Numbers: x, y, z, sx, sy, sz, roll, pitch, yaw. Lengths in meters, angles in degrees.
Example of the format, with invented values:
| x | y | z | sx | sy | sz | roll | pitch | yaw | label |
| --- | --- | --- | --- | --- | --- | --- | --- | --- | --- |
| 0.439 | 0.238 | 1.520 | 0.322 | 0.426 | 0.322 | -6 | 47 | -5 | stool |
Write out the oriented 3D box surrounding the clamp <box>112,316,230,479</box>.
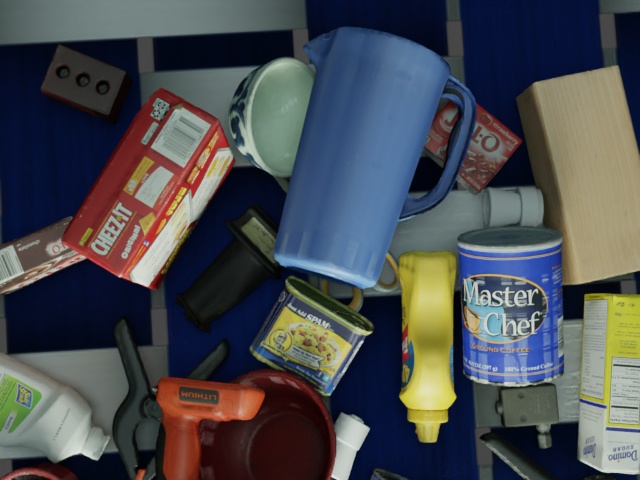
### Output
| x | y | z | sx | sy | sz | roll | pitch | yaw | label |
| --- | --- | --- | --- | --- | --- | --- | --- | --- | --- |
| -0.157 | 0.167 | 1.095 | 0.120 | 0.039 | 0.171 | 4 | 88 | 3 | clamp |

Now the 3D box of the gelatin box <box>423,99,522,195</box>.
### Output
| x | y | z | sx | sy | sz | roll | pitch | yaw | label |
| --- | --- | --- | --- | --- | --- | --- | --- | --- | --- |
| 0.156 | -0.104 | 1.128 | 0.089 | 0.030 | 0.073 | 40 | 85 | 1 | gelatin box |

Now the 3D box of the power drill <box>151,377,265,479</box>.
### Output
| x | y | z | sx | sy | sz | roll | pitch | yaw | label |
| --- | --- | --- | --- | --- | --- | --- | --- | --- | --- |
| -0.104 | 0.230 | 1.018 | 0.185 | 0.057 | 0.187 | 5 | 78 | 19 | power drill |

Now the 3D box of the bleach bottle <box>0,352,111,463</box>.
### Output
| x | y | z | sx | sy | sz | roll | pitch | yaw | label |
| --- | --- | --- | --- | --- | --- | --- | --- | --- | --- |
| -0.335 | 0.165 | 1.077 | 0.251 | 0.068 | 0.102 | 26 | 86 | -2 | bleach bottle |

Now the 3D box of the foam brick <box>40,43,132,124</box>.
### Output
| x | y | z | sx | sy | sz | roll | pitch | yaw | label |
| --- | --- | --- | --- | --- | --- | --- | --- | --- | --- |
| -0.242 | -0.161 | 1.107 | 0.078 | 0.051 | 0.053 | 21 | 85 | 0 | foam brick |

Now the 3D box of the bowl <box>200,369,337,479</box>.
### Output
| x | y | z | sx | sy | sz | roll | pitch | yaw | label |
| --- | --- | --- | --- | --- | --- | --- | --- | --- | --- |
| -0.046 | 0.213 | 1.068 | 0.162 | 0.055 | 0.162 | -9 | 70 | 24 | bowl |

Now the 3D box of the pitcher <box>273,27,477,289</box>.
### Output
| x | y | z | sx | sy | sz | roll | pitch | yaw | label |
| --- | --- | --- | --- | --- | --- | --- | --- | --- | --- |
| 0.046 | -0.077 | 1.065 | 0.149 | 0.144 | 0.243 | 12 | 83 | 37 | pitcher |

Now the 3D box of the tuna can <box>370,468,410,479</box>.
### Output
| x | y | z | sx | sy | sz | roll | pitch | yaw | label |
| --- | --- | --- | --- | --- | --- | --- | --- | --- | --- |
| 0.087 | 0.263 | 1.073 | 0.086 | 0.086 | 0.034 | 23 | 87 | -1 | tuna can |

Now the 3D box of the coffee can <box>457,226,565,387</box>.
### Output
| x | y | z | sx | sy | sz | roll | pitch | yaw | label |
| --- | --- | --- | --- | --- | --- | --- | --- | --- | --- |
| 0.191 | 0.064 | 1.067 | 0.103 | 0.103 | 0.140 | -4 | 101 | -3 | coffee can |

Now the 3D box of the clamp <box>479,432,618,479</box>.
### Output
| x | y | z | sx | sy | sz | roll | pitch | yaw | label |
| --- | --- | --- | --- | --- | --- | --- | --- | --- | --- |
| 0.254 | 0.298 | 1.101 | 0.210 | 0.036 | 0.164 | 11 | 86 | -1 | clamp |

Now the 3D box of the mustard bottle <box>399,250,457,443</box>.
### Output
| x | y | z | sx | sy | sz | roll | pitch | yaw | label |
| --- | --- | --- | --- | --- | --- | --- | --- | --- | --- |
| 0.109 | 0.108 | 1.079 | 0.058 | 0.096 | 0.191 | 0 | 86 | -2 | mustard bottle |

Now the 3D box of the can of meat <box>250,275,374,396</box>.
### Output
| x | y | z | sx | sy | sz | roll | pitch | yaw | label |
| --- | --- | --- | --- | --- | --- | --- | --- | --- | --- |
| -0.010 | 0.099 | 1.088 | 0.102 | 0.057 | 0.084 | 31 | 100 | 1 | can of meat |

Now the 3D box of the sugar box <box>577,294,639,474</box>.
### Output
| x | y | z | sx | sy | sz | roll | pitch | yaw | label |
| --- | --- | --- | --- | --- | --- | --- | --- | --- | --- |
| 0.297 | 0.143 | 1.085 | 0.048 | 0.093 | 0.176 | 2 | 87 | -2 | sugar box |

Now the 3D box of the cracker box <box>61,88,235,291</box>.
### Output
| x | y | z | sx | sy | sz | roll | pitch | yaw | label |
| --- | --- | --- | --- | --- | --- | --- | --- | --- | --- |
| -0.157 | -0.041 | 1.021 | 0.072 | 0.214 | 0.164 | 31 | 85 | 2 | cracker box |

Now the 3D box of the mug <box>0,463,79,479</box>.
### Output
| x | y | z | sx | sy | sz | roll | pitch | yaw | label |
| --- | --- | --- | --- | --- | --- | --- | --- | --- | --- |
| -0.268 | 0.264 | 1.062 | 0.117 | 0.081 | 0.093 | -18 | 87 | -3 | mug |

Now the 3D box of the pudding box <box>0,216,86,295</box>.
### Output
| x | y | z | sx | sy | sz | roll | pitch | yaw | label |
| --- | --- | --- | --- | --- | --- | --- | --- | --- | --- |
| -0.284 | 0.017 | 1.074 | 0.113 | 0.090 | 0.039 | -22 | 85 | -3 | pudding box |

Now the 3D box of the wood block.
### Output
| x | y | z | sx | sy | sz | roll | pitch | yaw | label |
| --- | --- | --- | --- | --- | --- | --- | --- | --- | --- |
| 0.276 | -0.064 | 1.100 | 0.091 | 0.090 | 0.206 | -12 | 87 | -3 | wood block |

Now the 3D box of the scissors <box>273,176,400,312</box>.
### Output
| x | y | z | sx | sy | sz | roll | pitch | yaw | label |
| --- | --- | --- | --- | --- | --- | --- | --- | --- | --- |
| -0.007 | 0.001 | 1.122 | 0.202 | 0.016 | 0.096 | 35 | 86 | 1 | scissors |
